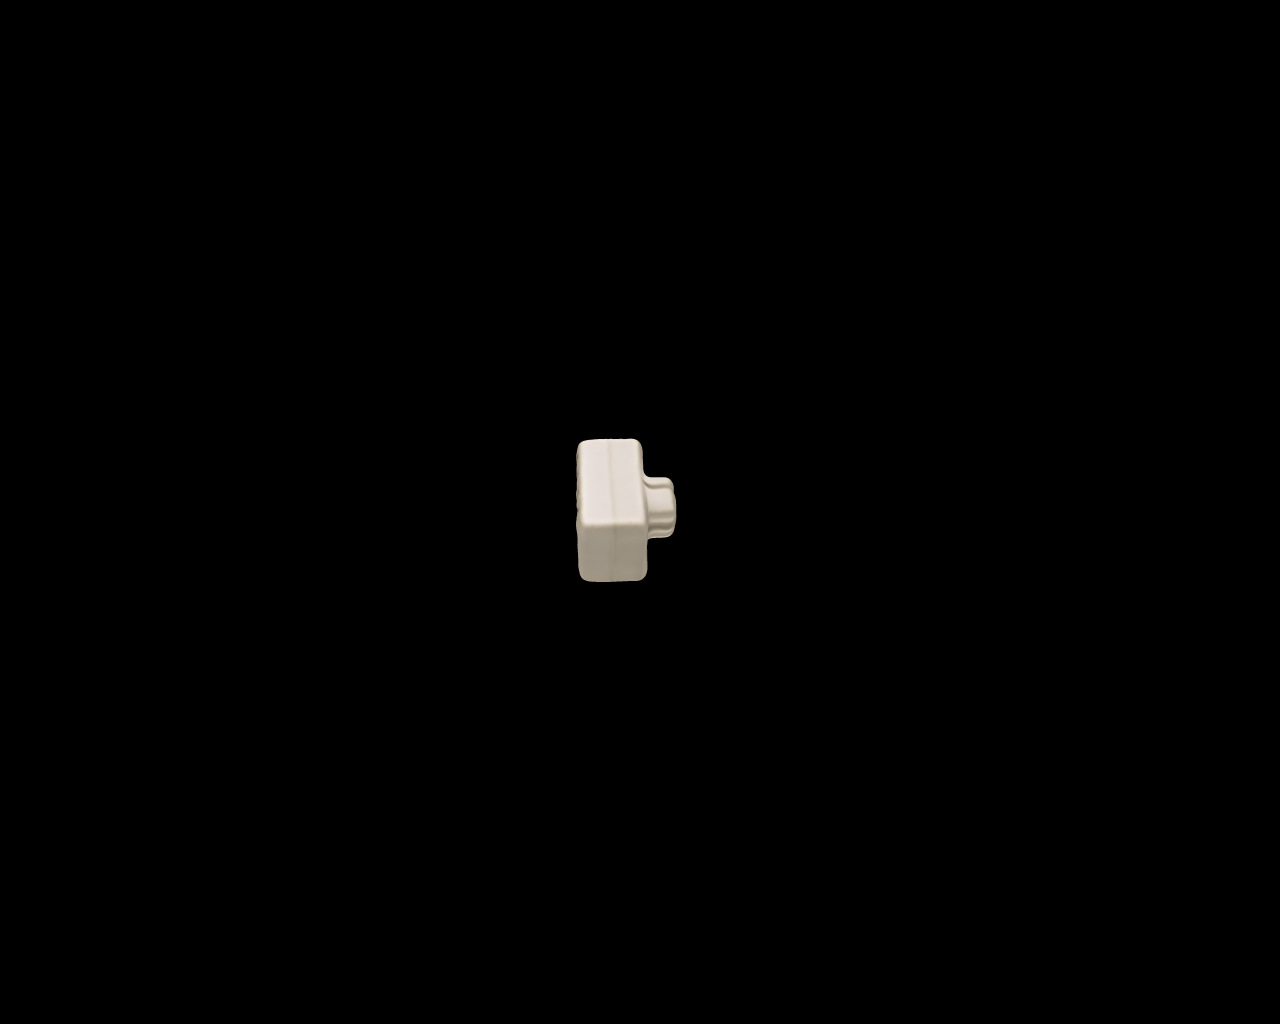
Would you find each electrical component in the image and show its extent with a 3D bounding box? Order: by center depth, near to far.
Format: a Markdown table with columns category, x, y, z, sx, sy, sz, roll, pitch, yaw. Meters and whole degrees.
| category | x | y | z | sx | sy | sz | roll | pitch | yaw |
| --- | --- | --- | --- | --- | --- | --- | --- | --- | --- |
| electrical component | 0.001 | -0.003 | 0.650 | 0.076 | 0.047 | 0.083 | -2 | 40 | -2 |
